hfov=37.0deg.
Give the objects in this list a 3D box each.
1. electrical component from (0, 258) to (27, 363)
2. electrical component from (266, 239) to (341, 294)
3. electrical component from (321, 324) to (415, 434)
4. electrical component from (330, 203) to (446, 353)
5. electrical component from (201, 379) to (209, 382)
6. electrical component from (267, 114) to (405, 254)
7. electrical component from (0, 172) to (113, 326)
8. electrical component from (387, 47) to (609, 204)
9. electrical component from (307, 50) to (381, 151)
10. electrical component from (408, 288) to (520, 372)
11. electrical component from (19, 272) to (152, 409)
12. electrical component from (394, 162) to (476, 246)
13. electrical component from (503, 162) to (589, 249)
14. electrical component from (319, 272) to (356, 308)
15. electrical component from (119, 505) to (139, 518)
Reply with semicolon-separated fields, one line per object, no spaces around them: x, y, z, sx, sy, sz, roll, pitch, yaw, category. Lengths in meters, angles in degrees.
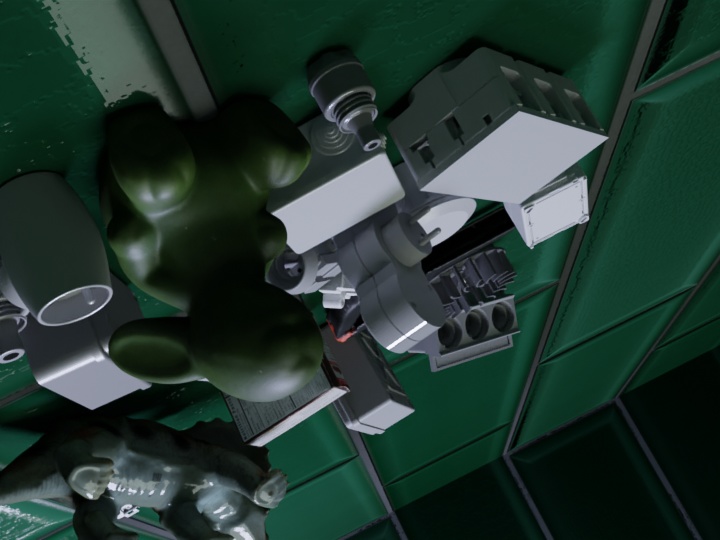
-0.226;0.027;0.663;0.048;0.062;0.048;-25;161;-9;electrical component
-0.045;-0.006;0.854;0.066;0.048;0.055;-37;167;28;electrical component
0.000;0.112;1.131;0.056;0.108;0.109;-33;161;7;electrical component
0.027;-0.017;0.777;0.074;0.138;0.052;-37;152;25;electrical component
-0.125;0.083;0.984;0.043;0.043;0.081;-33;161;16;electrical component
-0.025;-0.062;0.726;0.100;0.048;0.099;-29;162;3;electrical component
-0.184;-0.003;0.619;0.043;0.077;0.079;-10;155;-44;electrical component
0.099;-0.102;0.771;0.089;0.061;0.150;-38;159;28;electrical component
-0.006;-0.098;0.636;0.035;0.061;0.035;-24;161;-9;electrical component
0.113;0.061;1.210;0.121;0.078;0.063;-13;-174;-36;electrical component
-0.186;0.043;0.738;0.057;0.078;0.113;-24;162;-1;electrical component
0.047;-0.050;0.852;0.080;0.051;0.080;-25;162;-9;electrical component
0.158;-0.074;0.939;0.062;0.061;0.096;-27;153;1;electrical component
0.000;0.000;0.897;0.055;0.066;0.048;3;169;18;electrical component
-0.250;0.219;1.119;0.042;0.063;0.081;-32;123;14;electrical component
